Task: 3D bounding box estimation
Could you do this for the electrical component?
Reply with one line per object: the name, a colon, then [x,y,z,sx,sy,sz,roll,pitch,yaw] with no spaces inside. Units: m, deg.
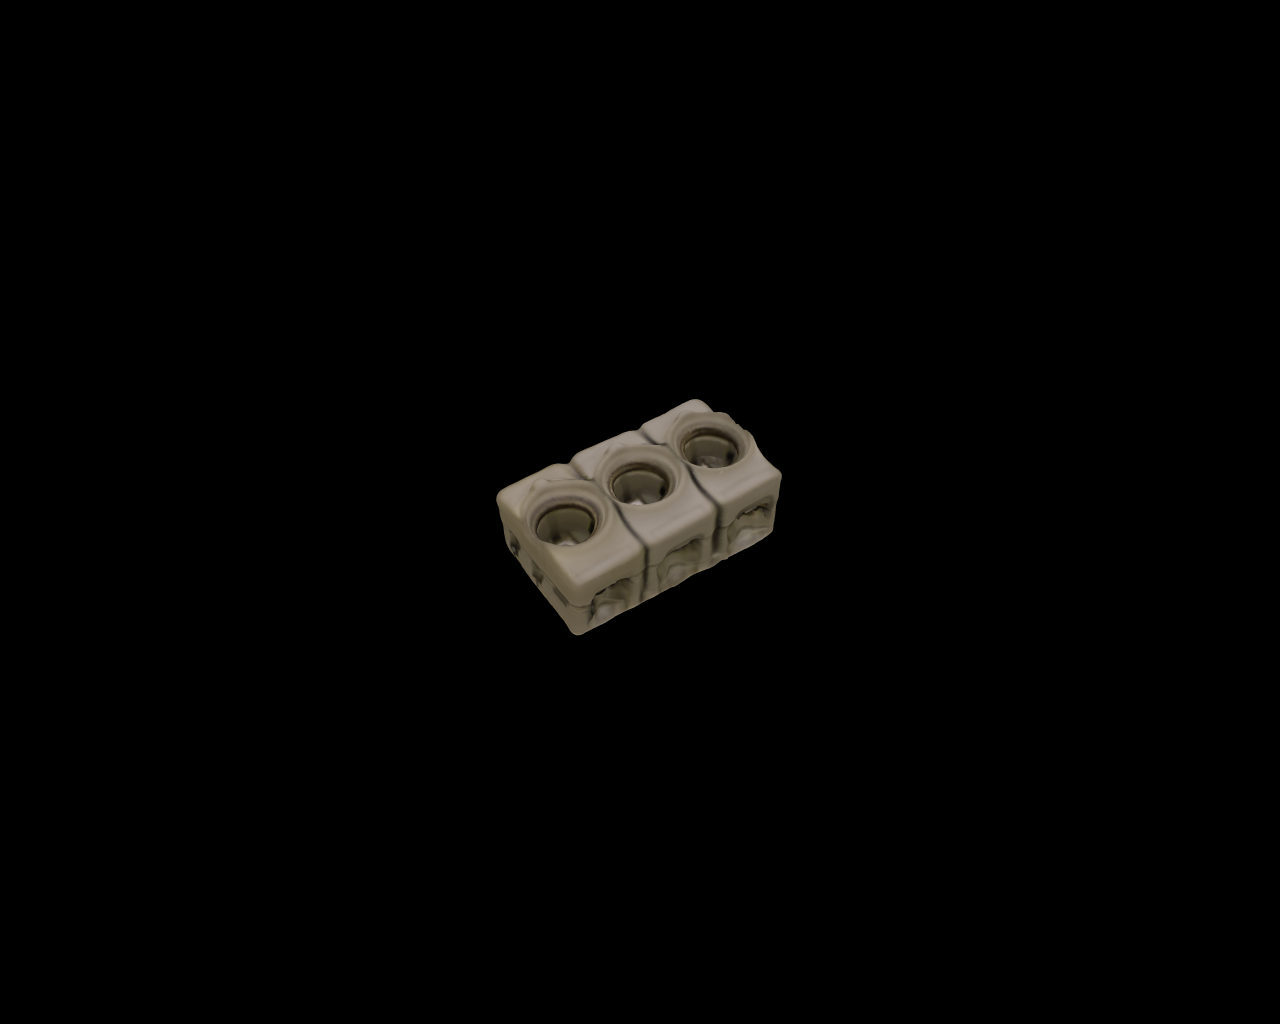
electrical component: [0.001,-0.003,0.650,0.150,0.061,0.089,-27,53,-22]
